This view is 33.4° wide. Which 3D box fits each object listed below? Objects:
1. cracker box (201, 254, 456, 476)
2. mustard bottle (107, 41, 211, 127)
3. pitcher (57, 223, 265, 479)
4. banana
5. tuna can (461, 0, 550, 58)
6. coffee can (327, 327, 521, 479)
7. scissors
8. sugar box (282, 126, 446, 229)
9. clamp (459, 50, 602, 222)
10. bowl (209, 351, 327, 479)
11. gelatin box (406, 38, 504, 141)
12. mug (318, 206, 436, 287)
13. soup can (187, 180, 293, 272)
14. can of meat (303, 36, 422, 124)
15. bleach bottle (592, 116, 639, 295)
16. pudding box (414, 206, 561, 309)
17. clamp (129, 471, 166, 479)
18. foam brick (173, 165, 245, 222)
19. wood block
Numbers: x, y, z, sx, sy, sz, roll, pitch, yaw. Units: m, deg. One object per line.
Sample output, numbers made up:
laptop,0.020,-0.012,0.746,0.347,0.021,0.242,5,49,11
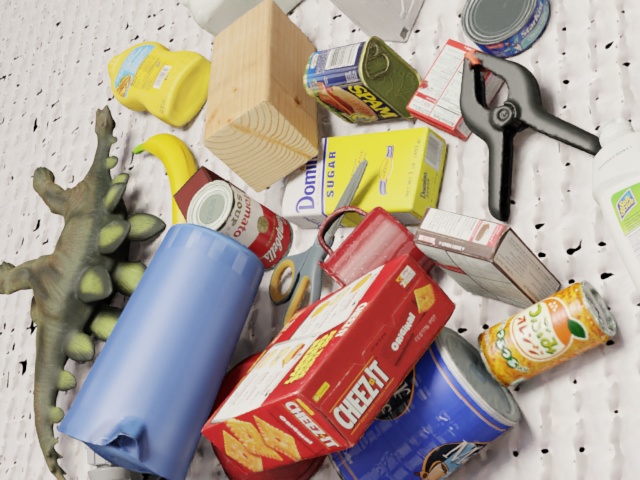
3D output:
cracker box,0.003,0.115,0.929,0.164,0.072,0.214,-49,9,-30
mustard bottle,-0.224,-0.213,1.405,0.192,0.058,0.096,23,84,44
pitcher,-0.151,0.113,1.071,0.149,0.144,0.242,10,70,41
banana,-0.177,-0.075,1.313,0.070,0.037,0.198,-55,42,25
tuna can,0.189,-0.229,1.085,0.086,0.033,0.086,-19,57,32
coffee can,0.086,0.158,0.922,0.140,0.102,0.103,-42,48,15
scissors,-0.007,0.001,1.105,0.096,0.016,0.202,32,107,53
sugar box,0.043,-0.063,1.113,0.177,0.048,0.093,-1,68,38
clamp,0.191,-0.114,1.007,0.120,0.039,0.171,-24,70,19
bowl,-0.060,0.174,1.070,0.162,0.055,0.162,-19,58,32
gelatin box,0.140,-0.153,1.090,0.073,0.030,0.089,33,92,44
mug,0.050,0.014,1.031,0.117,0.093,0.081,42,93,18
soup can,-0.087,-0.015,1.157,0.069,0.102,0.068,-19,56,31
can of meat,0.045,-0.165,1.127,0.084,0.102,0.057,-2,66,42
bleach bottle,0.292,-0.008,0.866,0.103,0.068,0.251,-33,48,22
pudding box,0.147,0.019,0.937,0.090,0.113,0.039,15,74,43
clamp,-0.160,0.182,1.162,0.165,0.036,0.210,-16,59,35
foam brick,-0.117,-0.038,1.212,0.051,0.078,0.053,-46,45,13
wood block,-0.063,-0.165,1.187,0.090,0.090,0.206,-31,36,24
